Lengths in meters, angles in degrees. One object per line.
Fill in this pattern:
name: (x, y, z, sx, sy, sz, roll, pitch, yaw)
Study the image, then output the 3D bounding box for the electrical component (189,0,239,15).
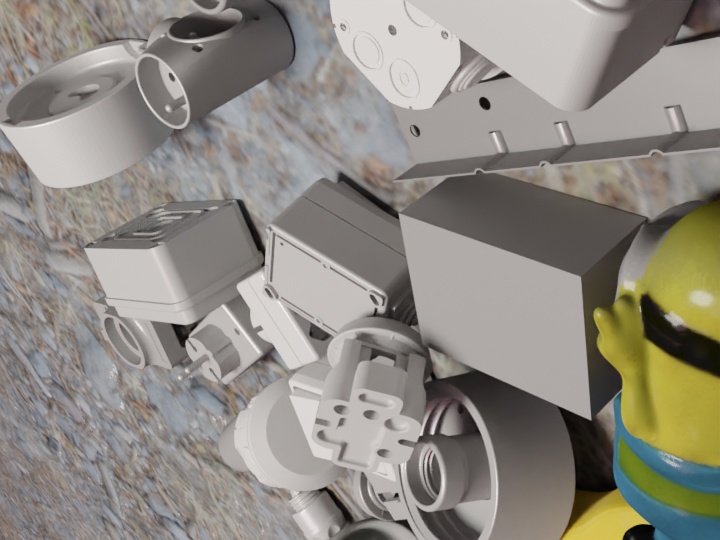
electrical component: (-0.066, -0.158, 0.551, 0.040, 0.046, 0.040, 32, 142, 29)

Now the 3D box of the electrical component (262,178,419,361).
electrical component: (0.000, 0.000, 0.613, 0.096, 0.061, 0.061, 31, 143, 18)

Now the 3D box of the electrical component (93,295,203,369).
electrical component: (-0.169, 0.042, 0.864, 0.089, 0.056, 0.050, 10, 128, 47)

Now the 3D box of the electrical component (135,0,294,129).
electrical component: (-0.091, -0.118, 0.592, 0.079, 0.077, 0.044, 22, 137, 39)

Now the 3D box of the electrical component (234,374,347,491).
electrical component: (-0.046, 0.115, 0.757, 0.080, 0.080, 0.051, 55, 153, -3)

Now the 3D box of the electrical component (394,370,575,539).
electrical component: (0.059, 0.108, 0.591, 0.108, 0.060, 0.108, 4, 95, 59)

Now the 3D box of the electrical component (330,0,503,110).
electrical component: (0.030, -0.114, 0.467, 0.080, 0.051, 0.080, 32, 142, 29)

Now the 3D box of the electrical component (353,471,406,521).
electrical component: (0.028, 0.142, 0.721, 0.055, 0.048, 0.066, -23, 102, 49)

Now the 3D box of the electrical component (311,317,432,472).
electrical component: (0.008, 0.063, 0.572, 0.058, 0.057, 0.078, 14, 140, -2)

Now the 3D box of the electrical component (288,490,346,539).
electrical component: (-0.040, 0.187, 0.860, 0.061, 0.035, 0.035, 54, 148, 2)

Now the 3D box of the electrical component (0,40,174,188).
electrical component: (-0.170, -0.095, 0.692, 0.108, 0.108, 0.060, 16, 139, 44)

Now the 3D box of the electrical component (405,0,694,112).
electrical component: (0.065, -0.122, 0.391, 0.113, 0.078, 0.057, 40, 148, 19)

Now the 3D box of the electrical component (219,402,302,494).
electrical component: (-0.066, 0.139, 0.833, 0.079, 0.044, 0.077, 51, 144, 6)

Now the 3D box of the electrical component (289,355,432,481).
electrical component: (0.008, 0.090, 0.681, 0.096, 0.061, 0.061, 11, 129, 47)

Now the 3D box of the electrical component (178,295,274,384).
electrical component: (-0.098, 0.054, 0.767, 0.047, 0.076, 0.083, 52, 148, 1)

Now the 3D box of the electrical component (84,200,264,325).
electrical component: (-0.129, -0.006, 0.747, 0.113, 0.078, 0.057, 2, 119, 51)

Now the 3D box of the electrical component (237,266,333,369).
electrical component: (-0.047, 0.026, 0.700, 0.065, 0.047, 0.077, 58, 146, -5)
